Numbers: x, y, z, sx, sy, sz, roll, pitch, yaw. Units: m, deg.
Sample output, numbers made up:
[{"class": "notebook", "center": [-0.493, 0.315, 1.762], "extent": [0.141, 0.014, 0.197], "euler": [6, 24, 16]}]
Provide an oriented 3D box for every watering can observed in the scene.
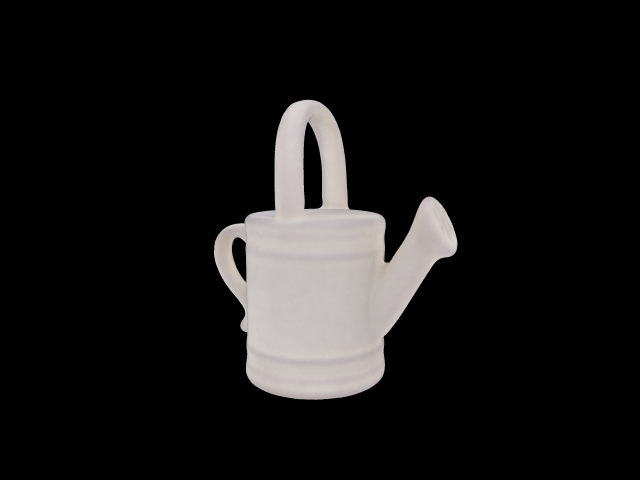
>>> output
[{"class": "watering can", "center": [0.005, 0.001, 0.402], "extent": [0.172, 0.194, 0.101], "euler": [0, 7, 3]}]
